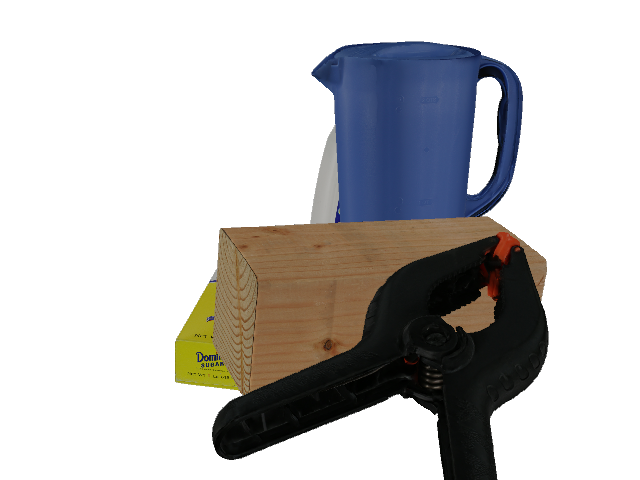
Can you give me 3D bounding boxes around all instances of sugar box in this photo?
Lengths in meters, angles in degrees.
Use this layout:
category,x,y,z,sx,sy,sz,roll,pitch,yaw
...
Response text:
category,x,y,z,sx,sy,sz,roll,pitch,yaw
sugar box,-0.058,0.066,0.909,0.093,0.048,0.176,6,24,5

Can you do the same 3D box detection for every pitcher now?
category,x,y,z,sx,sy,sz,roll,pitch,yaw
pitcher,0.086,-0.059,0.977,0.149,0.243,0.144,14,22,39

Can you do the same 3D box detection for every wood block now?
category,x,y,z,sx,sy,sz,roll,pitch,yaw
wood block,0.039,0.043,0.734,0.205,0.091,0.090,-3,23,-20

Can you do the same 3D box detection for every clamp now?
category,x,y,z,sx,sy,sz,roll,pitch,yaw
clamp,0.052,0.060,0.442,0.120,0.039,0.171,33,53,23

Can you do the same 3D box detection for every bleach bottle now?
category,x,y,z,sx,sy,sz,roll,pitch,yaw
bleach bottle,0.038,-0.081,1.251,0.102,0.251,0.068,-3,19,-20
